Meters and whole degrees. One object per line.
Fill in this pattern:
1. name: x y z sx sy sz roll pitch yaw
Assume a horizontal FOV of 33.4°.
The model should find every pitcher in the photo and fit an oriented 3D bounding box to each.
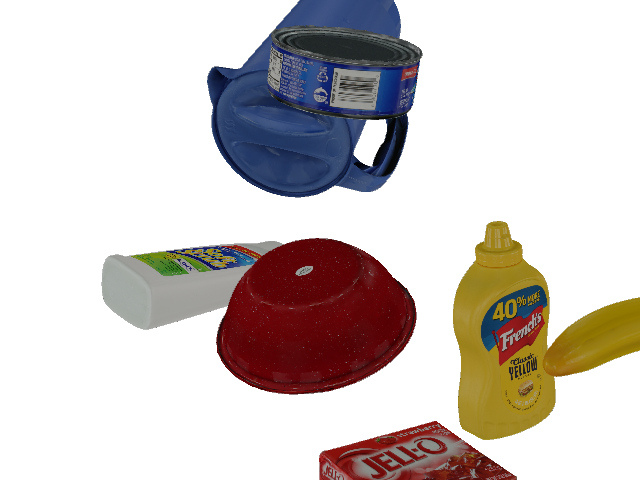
1. pitcher: 0.007 -0.154 1.026 0.145 0.149 0.242 -2 36 24

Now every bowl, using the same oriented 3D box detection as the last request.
1. bowl: -0.008 0.046 0.835 0.162 0.055 0.162 -8 33 5

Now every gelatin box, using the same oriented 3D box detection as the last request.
1. gelatin box: 0.054 0.138 0.605 0.089 0.030 0.073 -7 22 -33

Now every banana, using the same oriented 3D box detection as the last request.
1. banana: 0.252 0.066 0.765 0.197 0.037 0.069 -1 33 -2

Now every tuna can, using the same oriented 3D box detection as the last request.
1. tuna can: 0.013 -0.096 0.604 0.086 0.034 0.086 6 22 -3

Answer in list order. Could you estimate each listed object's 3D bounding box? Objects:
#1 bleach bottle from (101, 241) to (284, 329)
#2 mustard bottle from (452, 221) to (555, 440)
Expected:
1. bleach bottle: -0.124 0.039 1.257 0.250 0.068 0.103 -13 30 -41
2. mustard bottle: 0.163 0.076 0.954 0.096 0.191 0.058 -17 20 -28
